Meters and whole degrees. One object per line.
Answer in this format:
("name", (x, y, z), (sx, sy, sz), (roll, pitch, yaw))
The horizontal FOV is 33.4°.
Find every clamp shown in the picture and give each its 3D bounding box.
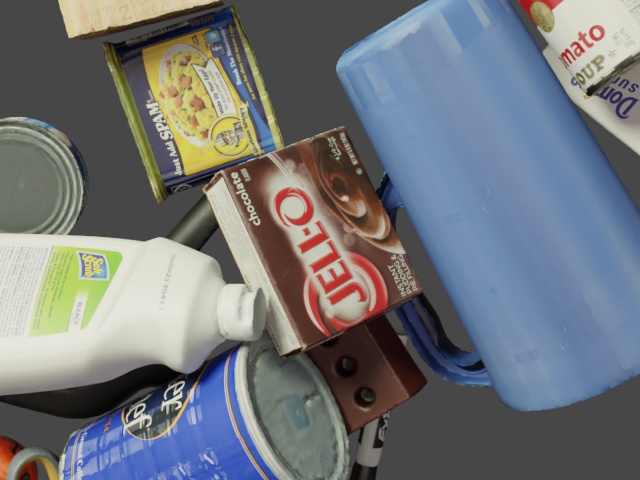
("clamp", (-0.119, 0.071, 0.684), (0.210, 0.036, 0.164), (-20, 107, 3))

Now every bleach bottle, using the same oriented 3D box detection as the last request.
("bleach bottle", (-0.156, 0.046, 0.605), (0.251, 0.068, 0.102), (1, 64, 13))

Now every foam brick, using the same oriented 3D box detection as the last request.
("foam brick", (0.022, 0.075, 0.674), (0.053, 0.051, 0.078), (-33, 86, 17))

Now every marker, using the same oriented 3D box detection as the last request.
("marker", (0.037, 0.119, 0.713), (0.020, 0.020, 0.121), (11, 99, -6))

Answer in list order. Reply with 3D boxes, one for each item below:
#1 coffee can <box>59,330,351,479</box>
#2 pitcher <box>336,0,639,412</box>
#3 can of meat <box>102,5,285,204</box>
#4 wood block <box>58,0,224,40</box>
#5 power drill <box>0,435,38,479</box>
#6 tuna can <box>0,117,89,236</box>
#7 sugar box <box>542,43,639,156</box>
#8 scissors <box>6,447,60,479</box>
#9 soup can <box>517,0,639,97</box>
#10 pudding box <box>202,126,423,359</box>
("coffee can", (-0.068, 0.129, 0.631), (0.140, 0.102, 0.103), (-29, 102, 22))
("pitcher", (0.104, -0.025, 0.646), (0.149, 0.145, 0.243), (-32, 97, -11))
("can of meat", (-0.075, -0.084, 0.650), (0.084, 0.057, 0.102), (-19, 102, -3))
("wood block", (-0.123, -0.225, 0.604), (0.090, 0.091, 0.206), (-15, 101, -2))
("power drill", (-0.303, 0.159, 0.678), (0.187, 0.057, 0.184), (42, 91, -13))
("tuna can", (-0.188, -0.033, 0.662), (0.086, 0.034, 0.086), (-1, 100, -4))
("sugar box", (0.220, -0.144, 0.641), (0.093, 0.048, 0.176), (43, 108, 13))
("scissors", (-0.137, 0.204, 0.713), (0.096, 0.016, 0.201), (-40, 122, -24))
("soup can", (0.150, -0.141, 0.603), (0.068, 0.068, 0.102), (-35, 86, 2))
("pudding box", (-0.004, 0.001, 0.621), (0.089, 0.039, 0.113), (-23, 83, -32))
